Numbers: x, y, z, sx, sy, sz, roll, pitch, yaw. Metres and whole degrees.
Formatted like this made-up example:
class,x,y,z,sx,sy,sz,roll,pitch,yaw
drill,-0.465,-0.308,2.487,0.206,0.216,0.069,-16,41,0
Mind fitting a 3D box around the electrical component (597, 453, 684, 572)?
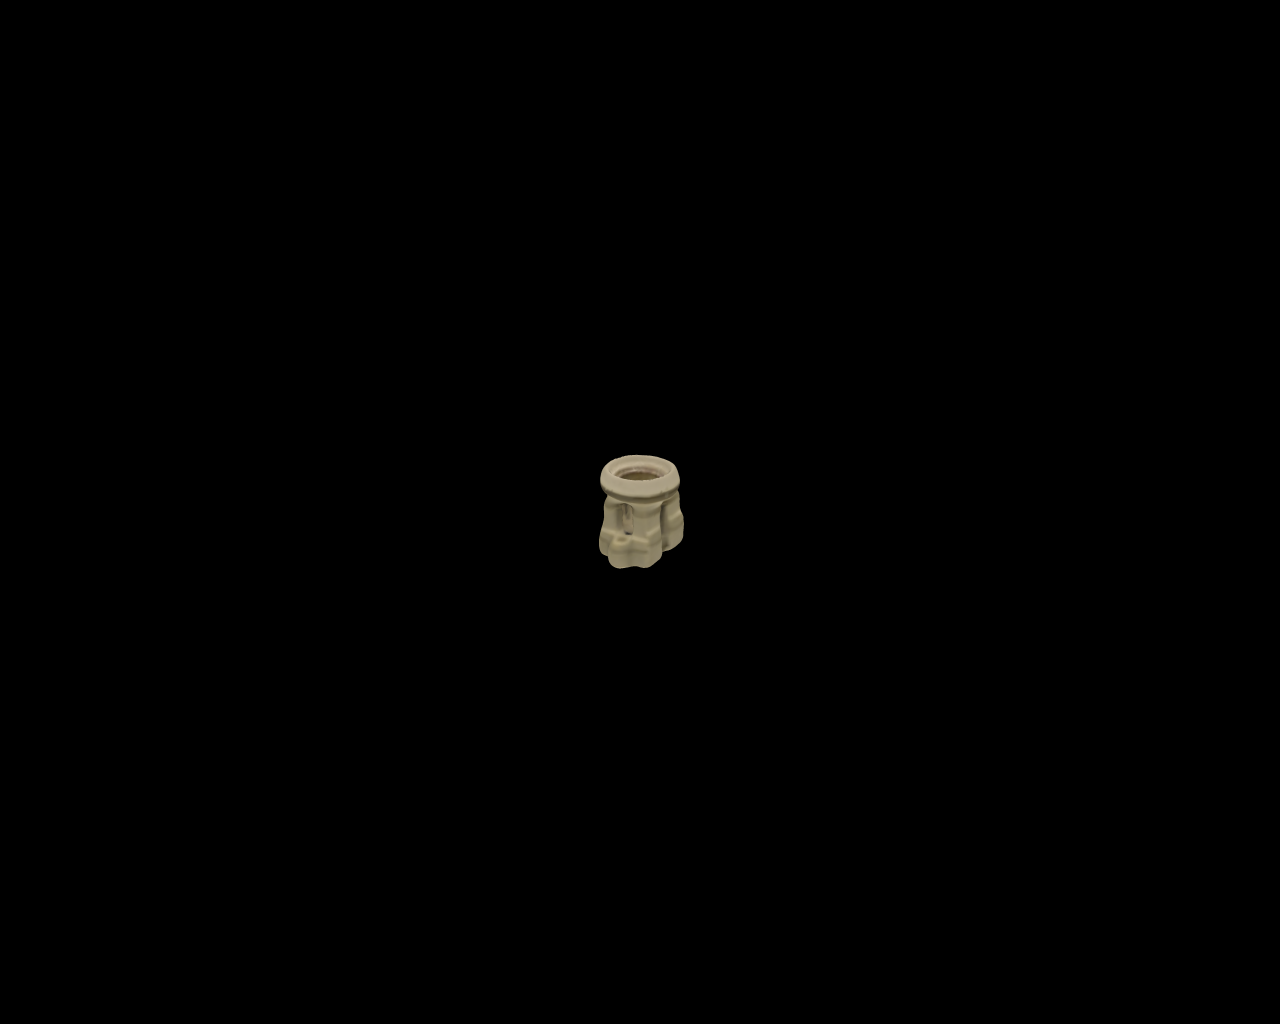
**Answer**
class,x,y,z,sx,sy,sz,roll,pitch,yaw
electrical component,0.001,-0.003,0.650,0.048,0.055,0.066,16,31,28
